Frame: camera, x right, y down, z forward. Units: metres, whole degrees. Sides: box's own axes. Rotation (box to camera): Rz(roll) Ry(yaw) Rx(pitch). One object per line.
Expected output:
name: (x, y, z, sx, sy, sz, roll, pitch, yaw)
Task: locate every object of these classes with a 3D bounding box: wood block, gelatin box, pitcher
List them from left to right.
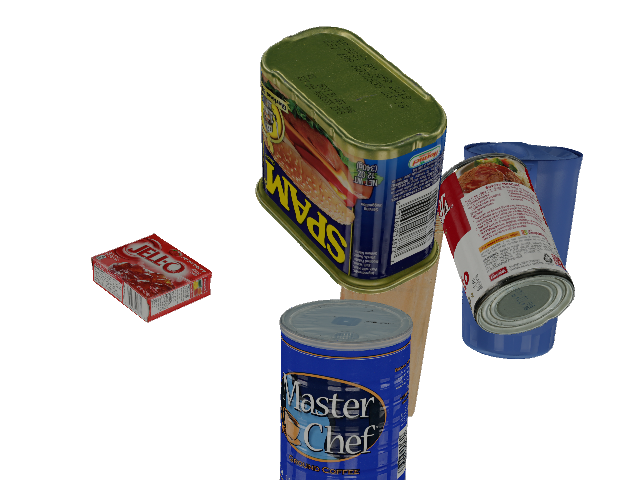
gelatin box: (-0.155, 0.032, 0.978, 0.073, 0.030, 0.089, -23, 41, -39)
wood block: (0.063, 0.060, 1.054, 0.090, 0.206, 0.090, 7, 27, 3)
pitcher: (0.223, 0.011, 1.227, 0.149, 0.243, 0.145, -7, 16, -33)

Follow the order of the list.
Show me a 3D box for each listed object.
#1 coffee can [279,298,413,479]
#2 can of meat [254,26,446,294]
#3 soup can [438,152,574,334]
coffee can: (0.019, 0.128, 0.836, 0.103, 0.140, 0.103, 1, 15, 0)
can of meat: (0.013, -0.039, 0.500, 0.057, 0.084, 0.102, -24, 49, -25)
soup can: (0.120, 0.002, 0.703, 0.068, 0.102, 0.068, -9, -37, -7)
